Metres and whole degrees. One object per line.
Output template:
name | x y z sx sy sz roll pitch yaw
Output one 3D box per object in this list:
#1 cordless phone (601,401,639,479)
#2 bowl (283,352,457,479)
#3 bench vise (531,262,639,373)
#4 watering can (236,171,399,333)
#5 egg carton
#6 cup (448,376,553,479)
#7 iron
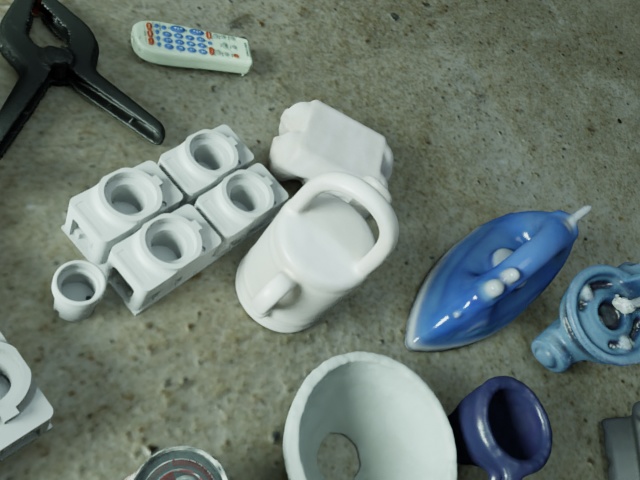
cordless phone | 0.416 0.241 0.627 0.094 0.184 0.147 18 55 -20
bowl | 0.034 0.189 0.510 0.168 0.074 0.167 14 57 -22
bench vise | 0.370 0.057 0.686 0.121 0.219 0.208 41 51 -3
watering can | 0.003 0.000 0.526 0.101 0.193 0.173 28 53 -13
egg carton | 0.016 -0.094 0.669 0.150 0.069 0.107 25 53 -15
cup | 0.163 0.203 0.563 0.092 0.094 0.118 25 53 -15
iron | 0.213 0.037 0.658 0.259 0.141 0.118 -32 81 -39
